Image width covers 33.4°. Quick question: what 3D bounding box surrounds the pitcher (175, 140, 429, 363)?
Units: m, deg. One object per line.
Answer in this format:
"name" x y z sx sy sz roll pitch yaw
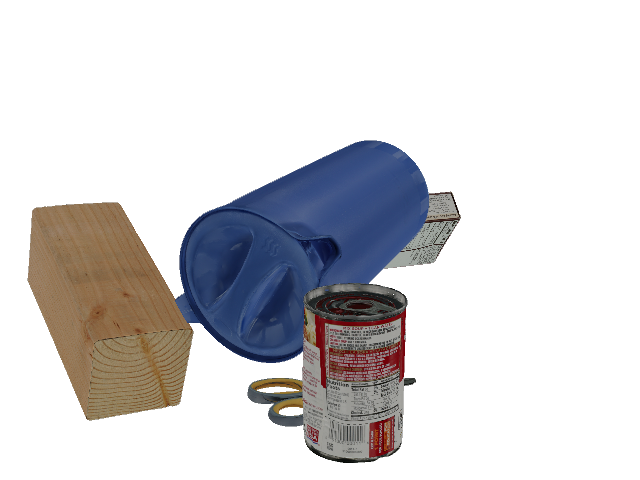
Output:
"pitcher" -0.009 -0.001 0.931 0.149 0.145 0.242 24 31 21

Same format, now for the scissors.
"scissors" 0.019 0.179 1.203 0.201 0.016 0.096 2 23 -9

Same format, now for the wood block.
"wood block" -0.200 0.058 0.989 0.090 0.091 0.206 -5 36 -29

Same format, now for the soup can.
"soup can" 0.022 0.087 0.704 0.068 0.102 0.068 0 15 0

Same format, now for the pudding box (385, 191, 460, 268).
"pudding box" 0.077 -0.008 1.101 0.113 0.039 0.090 -7 -31 -19
